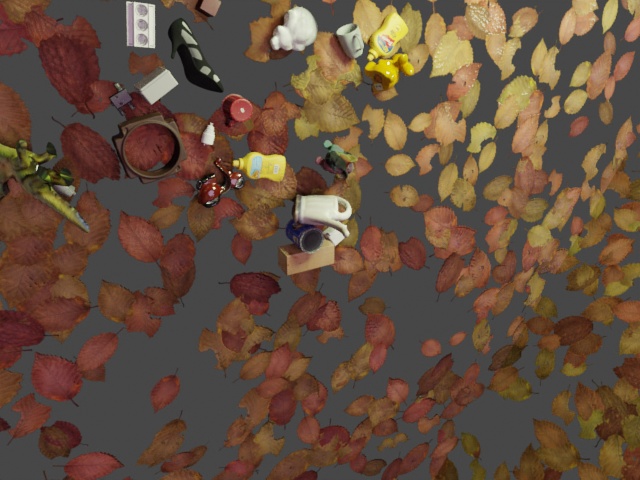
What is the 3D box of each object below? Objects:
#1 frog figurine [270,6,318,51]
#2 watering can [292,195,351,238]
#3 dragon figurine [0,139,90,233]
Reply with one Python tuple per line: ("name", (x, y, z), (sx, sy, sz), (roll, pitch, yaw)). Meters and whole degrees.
("frog figurine", (-0.092, -0.702, 1.733), (0.161, 0.124, 0.134), (-36, 142, -26))
("watering can", (0.006, -0.095, 1.897), (0.224, 0.354, 0.102), (0, 115, 0))
("dragon figurine", (-0.869, -0.163, 1.496), (0.242, 0.124, 0.404), (-17, 111, 11))
